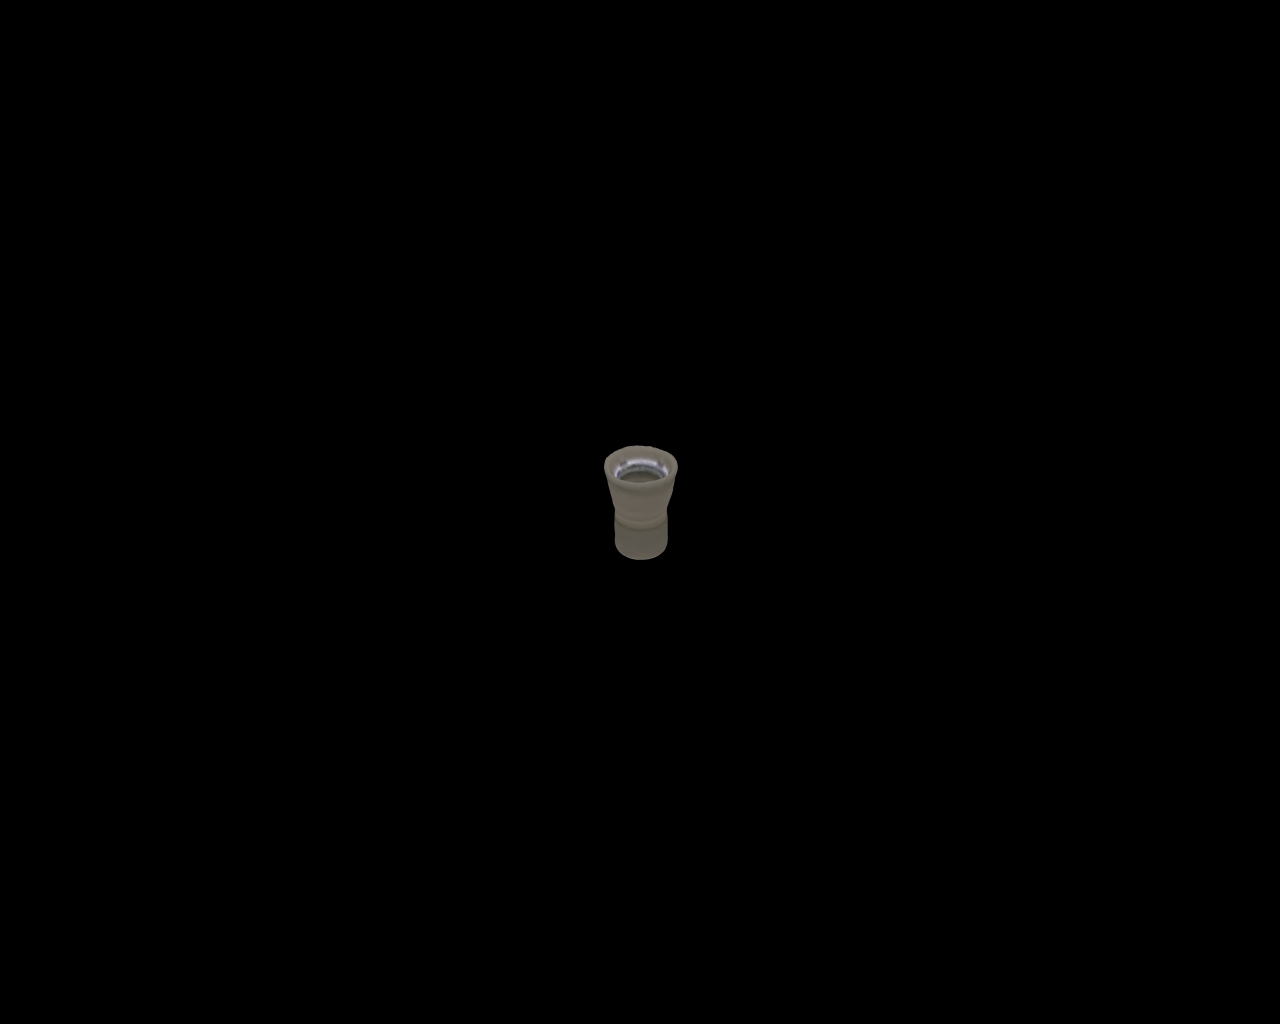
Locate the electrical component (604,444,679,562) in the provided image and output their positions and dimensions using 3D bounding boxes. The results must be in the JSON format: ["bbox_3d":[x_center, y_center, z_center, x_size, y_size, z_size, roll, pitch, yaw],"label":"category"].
[{"bbox_3d":[0.001,-0.003,0.650,0.044,0.065,0.044,0,36,0],"label":"electrical component"}]
